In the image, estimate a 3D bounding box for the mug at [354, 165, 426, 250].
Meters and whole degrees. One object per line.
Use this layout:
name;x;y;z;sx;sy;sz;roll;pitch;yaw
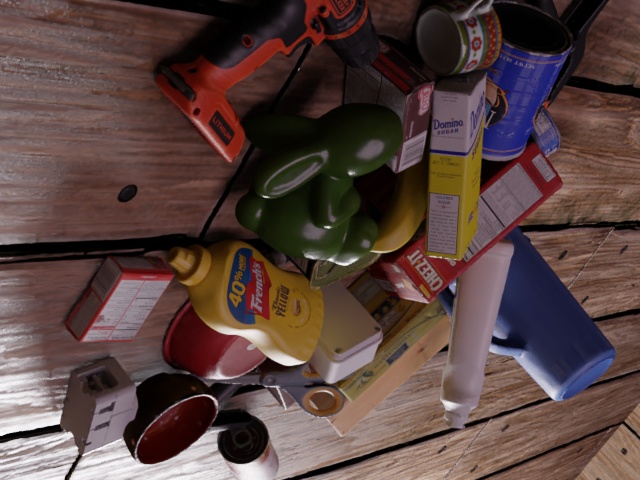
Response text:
mug;0.087;-0.044;1.185;0.081;0.093;0.117;-42;147;-14

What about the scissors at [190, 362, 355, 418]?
scissors;-0.052;0.181;1.271;0.201;0.016;0.096;-11;112;-11

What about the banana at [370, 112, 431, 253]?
banana;0.087;-0.068;1.104;0.069;0.037;0.198;22;80;-34

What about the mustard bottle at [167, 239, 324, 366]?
mustard bottle;-0.079;0.053;1.089;0.058;0.096;0.191;-14;146;42

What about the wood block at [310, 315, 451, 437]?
wood block;0.070;0.154;1.428;0.206;0.090;0.090;-41;151;-6

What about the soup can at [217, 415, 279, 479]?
soup can;-0.093;0.280;1.408;0.068;0.069;0.102;-37;152;-14

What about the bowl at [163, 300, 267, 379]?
bowl;-0.093;0.103;1.185;0.162;0.055;0.162;-32;150;-22

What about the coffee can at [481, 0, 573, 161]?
coffee can;0.196;-0.170;1.144;0.102;0.103;0.140;-21;144;-37

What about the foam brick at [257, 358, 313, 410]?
foam brick;-0.044;0.165;1.335;0.053;0.051;0.078;-37;151;-14

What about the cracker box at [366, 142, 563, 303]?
cracker box;0.163;-0.019;1.256;0.213;0.072;0.164;-40;-172;-9

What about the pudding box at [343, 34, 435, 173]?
pudding box;0.064;-0.133;1.037;0.039;0.090;0.113;-29;149;-25

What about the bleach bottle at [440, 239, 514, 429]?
bleach bottle;0.195;0.120;1.376;0.102;0.068;0.251;-19;118;-80

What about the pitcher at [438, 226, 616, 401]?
pitcher;0.283;0.103;1.475;0.149;0.243;0.144;-42;154;10

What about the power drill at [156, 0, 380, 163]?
power drill;-0.037;-0.157;0.911;0.187;0.057;0.184;-46;148;-3

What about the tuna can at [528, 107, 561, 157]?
tuna can;0.247;-0.133;1.278;0.033;0.086;0.086;-36;151;-13

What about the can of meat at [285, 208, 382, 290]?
can of meat;0.006;-0.006;1.137;0.101;0.084;0.057;-25;146;-31

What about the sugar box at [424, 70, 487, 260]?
sugar box;0.139;-0.078;1.088;0.093;0.048;0.176;-51;147;-61

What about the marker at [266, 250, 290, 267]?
marker;-0.008;0.001;1.197;0.120;0.020;0.020;-25;146;-31

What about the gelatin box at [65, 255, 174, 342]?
gelatin box;-0.192;0.057;1.022;0.073;0.030;0.089;5;125;-56

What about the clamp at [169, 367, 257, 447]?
clamp;-0.144;0.206;1.276;0.171;0.039;0.120;-21;134;-37

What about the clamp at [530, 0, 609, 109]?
clamp;0.287;-0.239;1.239;0.164;0.036;0.210;-29;148;-23
